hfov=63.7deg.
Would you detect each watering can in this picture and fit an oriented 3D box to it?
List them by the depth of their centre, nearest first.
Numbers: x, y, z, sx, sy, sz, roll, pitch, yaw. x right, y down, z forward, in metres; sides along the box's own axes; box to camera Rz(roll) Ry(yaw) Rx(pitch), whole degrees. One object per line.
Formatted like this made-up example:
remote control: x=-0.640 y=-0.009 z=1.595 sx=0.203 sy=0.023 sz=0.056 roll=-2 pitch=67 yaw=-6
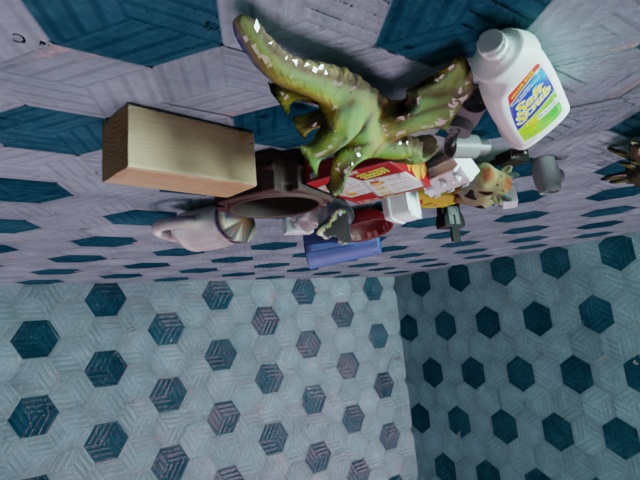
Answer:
watering can: x=-0.261 y=-0.023 z=1.308 sx=0.223 sy=0.105 sz=0.346 roll=-11 pitch=169 yaw=23

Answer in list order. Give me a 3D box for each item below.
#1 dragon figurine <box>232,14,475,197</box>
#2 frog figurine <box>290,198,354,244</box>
dragon figurine: x=0.073 y=-0.179 z=0.658 sx=0.242 sy=0.124 sz=0.405 roll=-21 pitch=159 yaw=8
frog figurine: x=0.004 y=-0.066 z=1.311 sx=0.138 sy=0.120 sz=0.161 roll=-7 pitch=-152 yaw=-35
